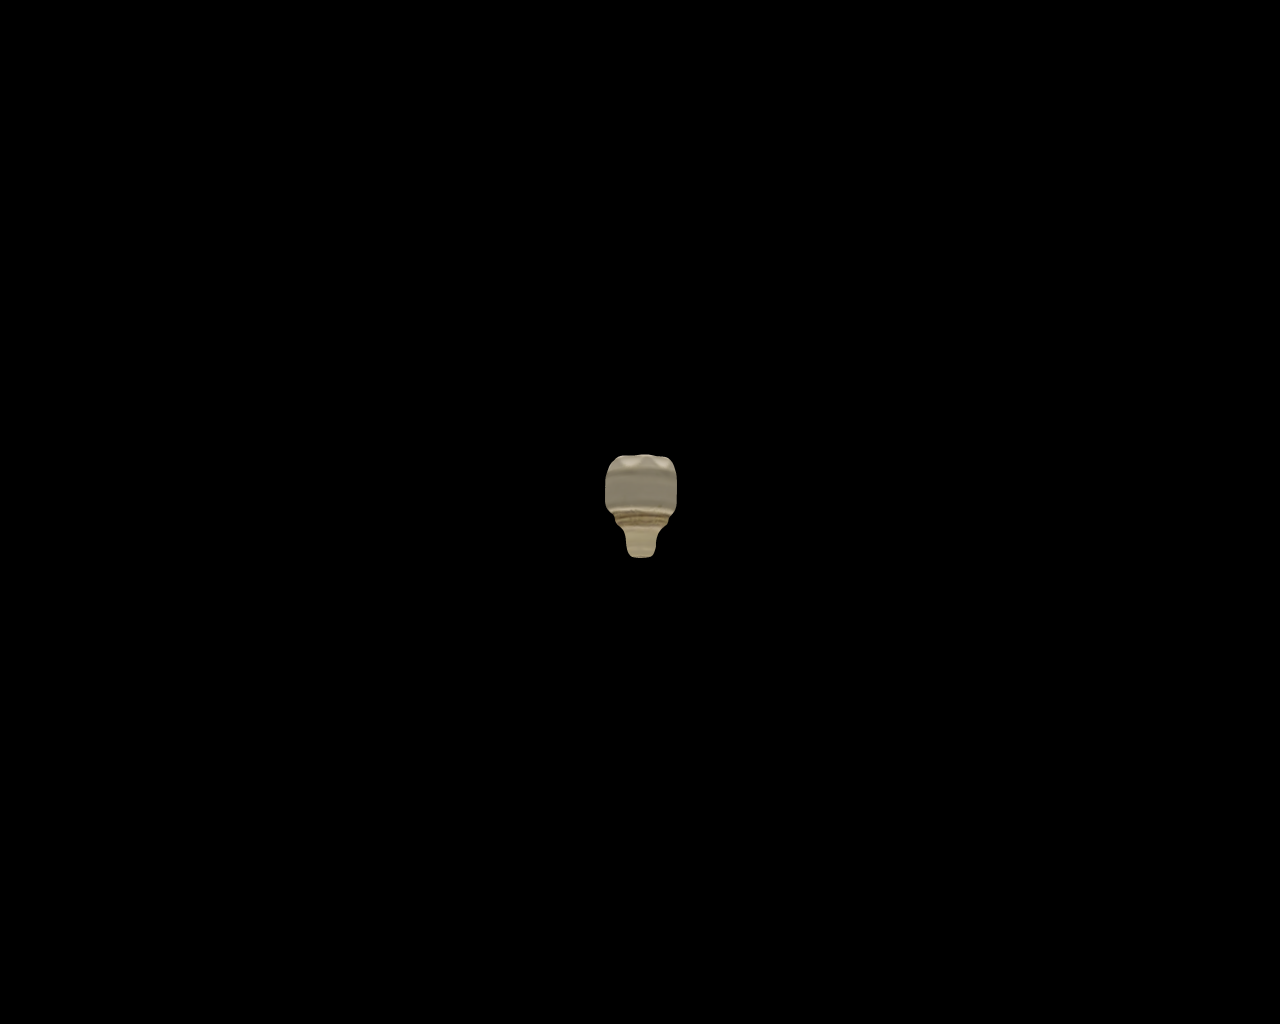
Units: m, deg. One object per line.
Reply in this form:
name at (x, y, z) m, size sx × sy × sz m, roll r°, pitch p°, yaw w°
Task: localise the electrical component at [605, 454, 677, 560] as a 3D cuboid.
electrical component at (0.001, -0.003, 0.650) m, size 0.043 × 0.062 × 0.043 m, roll 0°, pitch -7°, yaw 0°
